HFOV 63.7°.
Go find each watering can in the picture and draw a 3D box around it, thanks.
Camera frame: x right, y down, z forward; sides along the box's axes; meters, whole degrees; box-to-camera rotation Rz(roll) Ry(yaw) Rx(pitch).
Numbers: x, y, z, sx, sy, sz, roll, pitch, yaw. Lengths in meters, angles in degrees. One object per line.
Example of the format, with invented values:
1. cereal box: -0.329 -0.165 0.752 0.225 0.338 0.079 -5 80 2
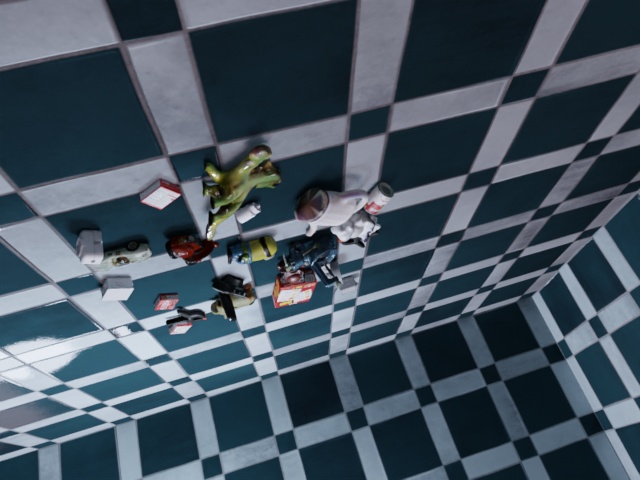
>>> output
1. watering can: 0.005 -0.088 1.743 0.224 0.105 0.343 5 -27 -44

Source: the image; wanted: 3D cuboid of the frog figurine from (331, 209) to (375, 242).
1. frog figurine: 0.105 -0.052 1.863 0.159 0.124 0.135 0 -17 -23

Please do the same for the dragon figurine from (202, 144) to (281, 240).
1. dragon figurine: -0.219 -0.140 1.497 0.244 0.124 0.401 -18 -24 -23
